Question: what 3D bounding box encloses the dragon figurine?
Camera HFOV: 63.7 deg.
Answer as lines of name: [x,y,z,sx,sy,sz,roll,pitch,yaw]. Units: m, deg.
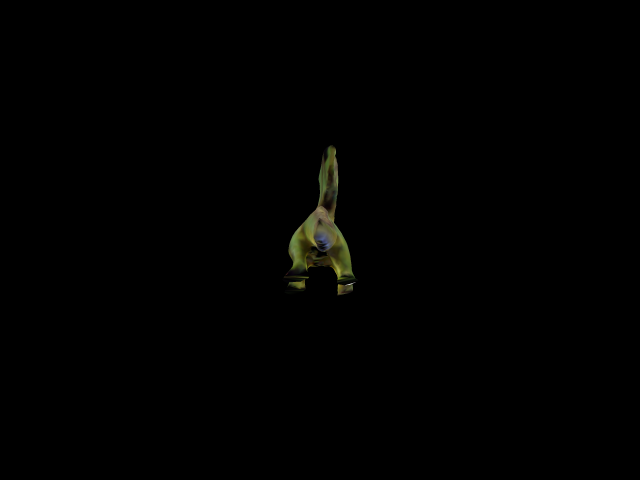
dragon figurine: [0.003,-0.043,0.850,0.122,0.247,0.403,1,-22,-3]
